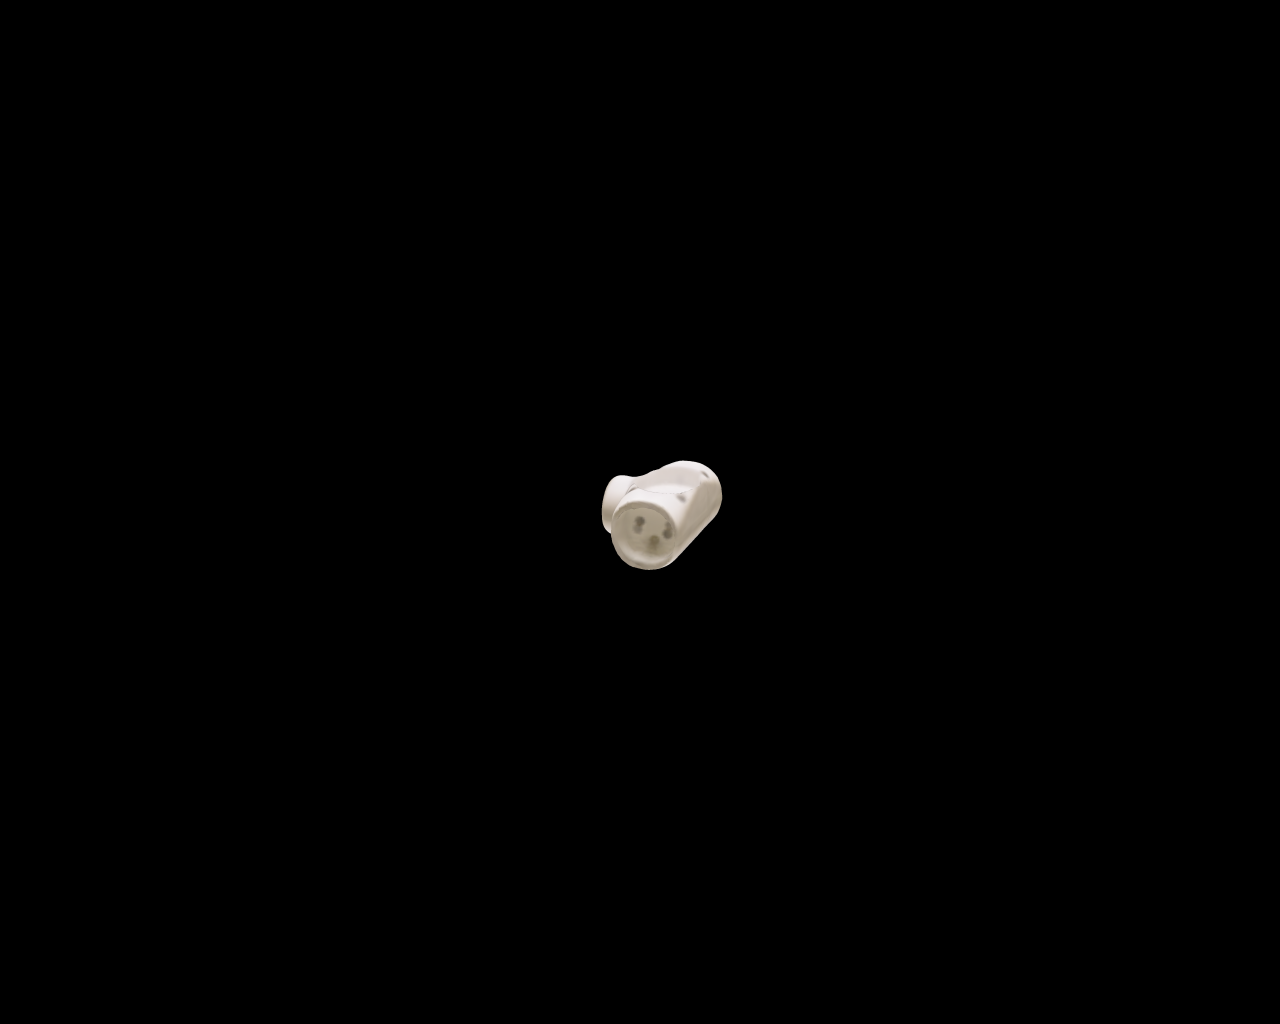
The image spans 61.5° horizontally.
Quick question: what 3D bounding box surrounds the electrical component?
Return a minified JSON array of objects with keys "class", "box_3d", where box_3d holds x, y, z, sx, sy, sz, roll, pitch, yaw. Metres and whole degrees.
[{"class":"electrical component","box_3d":[0.001,-0.003,0.650,0.079,0.044,0.077,10,24,22]}]
